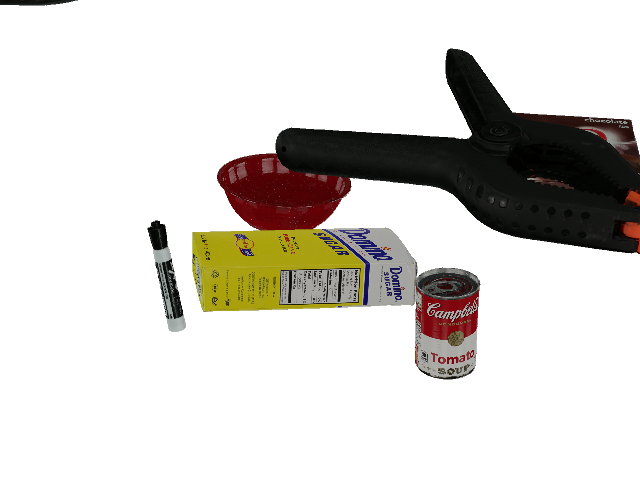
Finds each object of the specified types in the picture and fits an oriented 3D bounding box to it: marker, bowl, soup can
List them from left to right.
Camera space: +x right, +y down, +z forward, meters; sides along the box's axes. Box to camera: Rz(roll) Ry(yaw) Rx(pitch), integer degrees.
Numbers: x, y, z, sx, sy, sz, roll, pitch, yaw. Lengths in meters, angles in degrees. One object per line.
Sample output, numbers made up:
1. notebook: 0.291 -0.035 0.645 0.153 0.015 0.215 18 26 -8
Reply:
1. marker: -0.161 0.037 1.119 0.020 0.121 0.020 -8 18 3
2. bowl: -0.046 -0.051 1.285 0.162 0.055 0.162 4 26 -2
3. soup can: 0.135 0.089 1.149 0.068 0.102 0.068 -1 25 0

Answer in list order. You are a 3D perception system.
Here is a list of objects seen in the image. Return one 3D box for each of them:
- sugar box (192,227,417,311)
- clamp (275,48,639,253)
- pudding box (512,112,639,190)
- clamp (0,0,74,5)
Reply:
1. sugar box: -0.016 0.022 0.890 0.176 0.048 0.093 -4 20 -10
2. clamp: 0.088 -0.044 0.600 0.164 0.036 0.210 -26 42 -28
3. pudding box: 0.179 -0.056 0.795 0.113 0.039 0.090 5 40 2
4. clamp: -0.127 -0.158 0.585 0.171 0.039 0.120 -11 25 -26
